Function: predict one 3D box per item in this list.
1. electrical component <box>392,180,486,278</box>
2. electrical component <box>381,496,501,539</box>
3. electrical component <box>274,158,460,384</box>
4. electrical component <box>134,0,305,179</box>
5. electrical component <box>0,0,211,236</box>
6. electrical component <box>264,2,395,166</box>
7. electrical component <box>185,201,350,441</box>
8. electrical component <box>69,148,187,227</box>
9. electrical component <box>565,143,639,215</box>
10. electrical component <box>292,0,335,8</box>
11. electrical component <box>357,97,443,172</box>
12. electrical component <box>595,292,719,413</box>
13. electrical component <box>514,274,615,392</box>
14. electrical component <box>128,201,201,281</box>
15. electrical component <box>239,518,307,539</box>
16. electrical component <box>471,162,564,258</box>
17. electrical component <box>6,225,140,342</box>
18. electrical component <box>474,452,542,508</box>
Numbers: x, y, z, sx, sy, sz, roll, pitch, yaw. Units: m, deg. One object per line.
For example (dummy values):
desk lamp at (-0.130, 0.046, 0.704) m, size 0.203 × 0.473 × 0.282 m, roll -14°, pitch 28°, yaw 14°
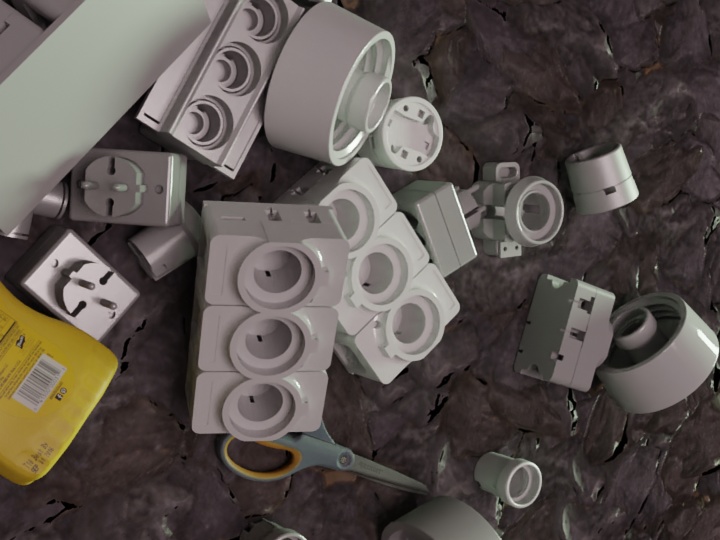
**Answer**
electrical component at (0.069, -0.042, 0.853) m, size 0.077 × 0.047 × 0.065 m, roll -31°, pitch 112°, yaw -26°
electrical component at (0.075, 0.232, 0.860) m, size 0.060 × 0.108 × 0.108 m, roll -29°, pitch 111°, yaw -33°
electrical component at (0.000, 0.000, 0.805) m, size 0.089 × 0.062 × 0.150 m, roll -44°, pitch 117°, yaw -21°
electrical component at (-0.096, -0.134, 0.725) m, size 0.079 × 0.063 × 0.121 m, roll 32°, pitch 79°, yaw -32°
electrical component at (-0.180, -0.125, 0.624) m, size 0.186 × 0.060 × 0.105 m, roll -50°, pitch 164°, yaw -15°
electrical component at (-0.013, -0.124, 0.747) m, size 0.108 × 0.060 × 0.108 m, roll -58°, pitch 164°, yaw -28°
electrical component at (-0.065, 0.035, 0.724) m, size 0.089 × 0.061 × 0.150 m, roll 1°, pitch 117°, yaw -16°
electrical component at (-0.151, -0.052, 0.677) m, size 0.066 × 0.077 × 0.047 m, roll 4°, pitch 95°, yaw 5°
electrical component at (0.209, -0.080, 0.936) m, size 0.055 × 0.055 × 0.047 m, roll -28°, pitch 107°, yaw -27°
electrical component at (-0.044, -0.215, 0.745) m, size 0.042 × 0.081 × 0.064 m, roll -60°, pitch 144°, yaw -12°
electrical component at (0.027, -0.103, 0.818) m, size 0.055 × 0.047 × 0.055 m, roll -5°, pitch 99°, yaw -33°
electrical component at (0.254, 0.067, 0.955) m, size 0.108 × 0.108 × 0.060 m, roll -49°, pitch 113°, yaw -18°
electrical component at (0.181, 0.055, 0.937) m, size 0.056 × 0.050 × 0.089 m, roll 19°, pitch 86°, yaw -33°
electrical component at (-0.129, -0.019, 0.732) m, size 0.046 × 0.040 × 0.040 m, roll -36°, pitch 114°, yaw -19°
electrical component at (-0.065, 0.208, 0.798) m, size 0.040 × 0.046 × 0.040 m, roll -5°, pitch 99°, yaw -33°
electrical component at (0.130, -0.049, 0.886) m, size 0.058 × 0.057 × 0.078 m, roll -7°, pitch 100°, yaw -32°
electrical component at (-0.176, 0.012, 0.683) m, size 0.065 × 0.077 × 0.047 m, roll 48°, pitch 71°, yaw -28°
electrical component at (0.125, 0.178, 0.919) m, size 0.040 × 0.046 × 0.040 m, roll -5°, pitch 99°, yaw -33°
